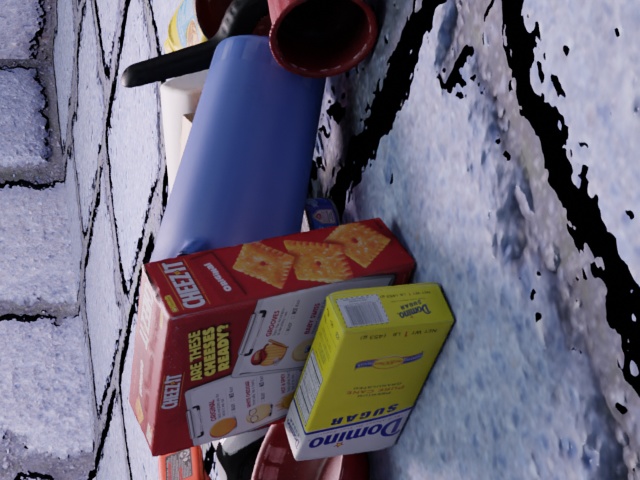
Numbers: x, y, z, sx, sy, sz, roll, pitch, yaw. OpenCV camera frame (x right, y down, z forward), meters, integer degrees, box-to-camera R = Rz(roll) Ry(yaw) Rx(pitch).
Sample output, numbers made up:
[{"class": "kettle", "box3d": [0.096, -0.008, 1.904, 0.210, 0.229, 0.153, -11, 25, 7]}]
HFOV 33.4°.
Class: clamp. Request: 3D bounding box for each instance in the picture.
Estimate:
[{"class": "clamp", "box3d": [-0.072, -0.176, 1.062, 0.164, 0.210, 0.036, 47, -176, -42]}]

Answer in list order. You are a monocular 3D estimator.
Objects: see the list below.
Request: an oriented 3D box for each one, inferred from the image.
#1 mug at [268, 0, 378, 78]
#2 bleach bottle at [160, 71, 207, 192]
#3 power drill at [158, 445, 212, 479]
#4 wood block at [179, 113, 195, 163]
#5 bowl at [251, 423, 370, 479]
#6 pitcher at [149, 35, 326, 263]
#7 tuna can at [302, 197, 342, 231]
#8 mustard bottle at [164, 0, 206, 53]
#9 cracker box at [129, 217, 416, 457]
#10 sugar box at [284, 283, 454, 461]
[{"class": "mug", "box3d": [-0.001, -0.210, 0.916, 0.117, 0.093, 0.081, 105, 160, -48]}, {"class": "bleach bottle", "box3d": [-0.151, -0.089, 1.385, 0.068, 0.102, 0.251, 19, 123, 33]}, {"class": "power drill", "box3d": [-0.131, 0.349, 1.296, 0.184, 0.057, 0.187, -110, -3, -56]}, {"class": "wood block", "box3d": [-0.106, -0.037, 1.217, 0.090, 0.090, 0.206, 41, 133, 46]}, {"class": "bowl", "box3d": [-0.003, 0.220, 0.978, 0.162, 0.055, 0.162, -42, 35, 40]}, {"class": "pitcher", "box3d": [-0.067, -0.055, 0.986, 0.149, 0.144, 0.243, -10, 64, 62]}, {"class": "tuna can", "box3d": [-0.007, 0.001, 1.044, 0.086, 0.033, 0.086, 177, 90, -71]}, {"class": "mustard bottle", "box3d": [-0.124, -0.257, 1.221, 0.192, 0.058, 0.096, -35, 55, 43]}, {"class": "cracker box", "box3d": [-0.043, 0.077, 0.876, 0.072, 0.213, 0.164, 55, 145, 39]}, {"class": "sugar box", "box3d": [0.035, 0.109, 0.848, 0.176, 0.093, 0.048, 105, 153, -43]}]
